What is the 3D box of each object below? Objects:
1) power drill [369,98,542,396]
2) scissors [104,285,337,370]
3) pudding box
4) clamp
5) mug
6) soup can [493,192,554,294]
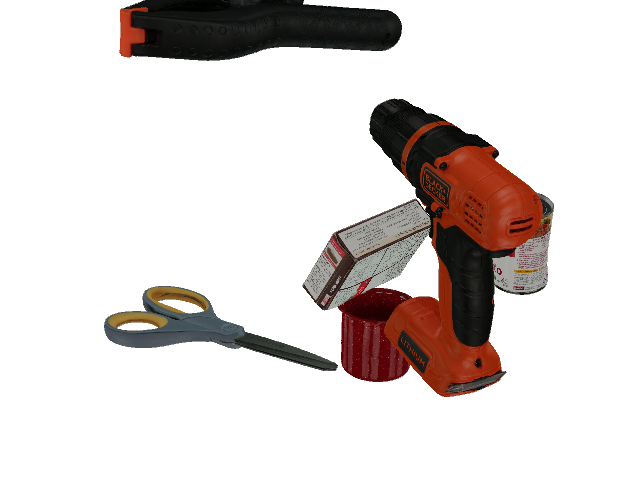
[{"bbox_3d":[0.086,0.005,0.782,0.057,0.188,0.185,-14,34,-20],"label":"power drill"},{"bbox_3d":[-0.087,0.074,0.793,0.096,0.016,0.202,-19,27,-34],"label":"scissors"},{"bbox_3d":[0.047,0.014,1.031,0.113,0.039,0.090,-25,-24,-37],"label":"pudding box"},{"bbox_3d":[-0.049,-0.140,0.666,0.171,0.039,0.120,-6,21,-26],"label":"clamp"},{"bbox_3d":[0.077,0.110,1.236,0.117,0.081,0.093,-2,22,-8],"label":"mug"},{"bbox_3d":[0.232,0.003,1.232,0.068,0.102,0.068,-2,30,1],"label":"soup can"}]
